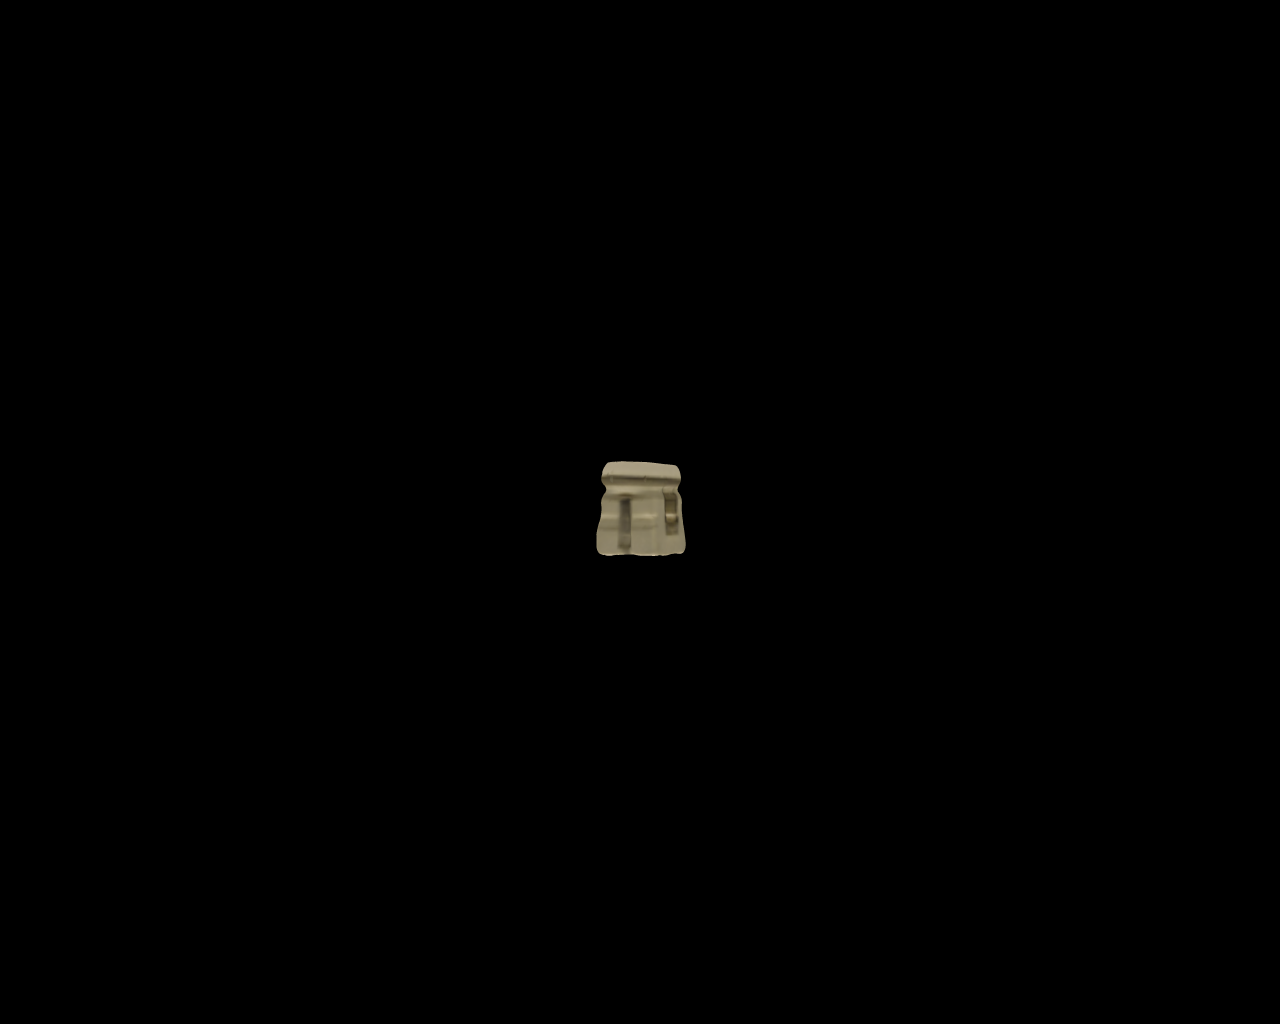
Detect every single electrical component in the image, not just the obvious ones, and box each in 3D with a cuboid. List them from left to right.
[{"bbox_3d":[0.001,-0.003,0.650,0.066,0.055,0.048,0,0,32],"label":"electrical component"}]
